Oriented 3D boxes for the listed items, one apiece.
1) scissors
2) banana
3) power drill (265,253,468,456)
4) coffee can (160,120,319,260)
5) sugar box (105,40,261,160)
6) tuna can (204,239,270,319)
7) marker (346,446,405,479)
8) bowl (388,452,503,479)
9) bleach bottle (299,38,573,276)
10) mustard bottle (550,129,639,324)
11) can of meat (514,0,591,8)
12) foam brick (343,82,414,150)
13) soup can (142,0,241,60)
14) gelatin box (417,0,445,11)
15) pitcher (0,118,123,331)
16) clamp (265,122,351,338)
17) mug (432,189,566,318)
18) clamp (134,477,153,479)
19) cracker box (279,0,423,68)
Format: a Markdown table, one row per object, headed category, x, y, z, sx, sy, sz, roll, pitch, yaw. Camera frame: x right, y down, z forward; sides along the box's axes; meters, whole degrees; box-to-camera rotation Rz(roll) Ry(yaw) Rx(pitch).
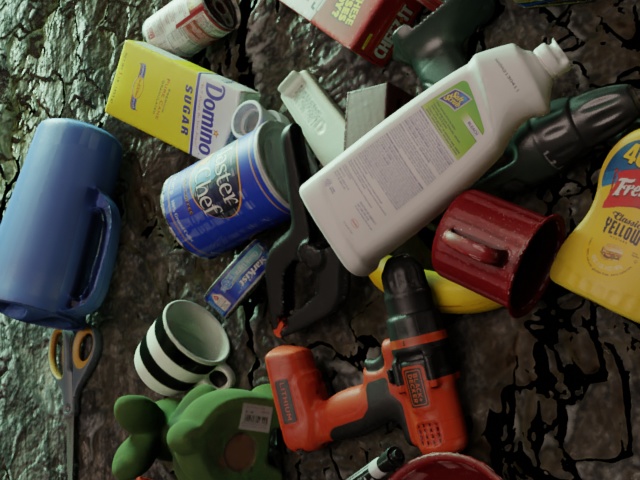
| category | x | y | z | sx | sy | sz | roll | pitch | yaw |
| --- | --- | --- | --- | --- | --- | --- | --- | --- | --- |
| scissors | -0.287 | 0.188 | 1.278 | 0.096 | 0.016 | 0.202 | -34 | 59 | 27 |
| banana | 0.119 | 0.037 | 0.988 | 0.198 | 0.037 | 0.069 | -5 | 48 | 35 |
| power drill | 0.038 | 0.118 | 0.989 | 0.188 | 0.057 | 0.184 | -17 | 82 | 37 |
| coffee can | -0.083 | -0.051 | 1.128 | 0.141 | 0.102 | 0.103 | -25 | 62 | 31 |
| sugar box | -0.159 | -0.156 | 1.221 | 0.176 | 0.048 | 0.093 | 27 | 107 | 27 |
| tuna can | -0.081 | 0.040 | 1.109 | 0.034 | 0.086 | 0.086 | 42 | 107 | 1 |
| marker | 0.043 | 0.215 | 0.970 | 0.121 | 0.020 | 0.020 | -50 | 47 | 50 |
| bowl | 0.118 | 0.264 | 0.906 | 0.162 | 0.055 | 0.162 | -12 | 70 | 36 |
| bleach bottle | 0.108 | -0.078 | 0.914 | 0.251 | 0.068 | 0.102 | -36 | 79 | 16 |
| mustard bottle | 0.270 | -0.033 | 0.869 | 0.096 | 0.058 | 0.192 | 29 | 95 | 38 |
| can of meat | 0.203 | -0.253 | 0.970 | 0.102 | 0.083 | 0.057 | 4 | 79 | 39 |
| foam brick | 0.060 | -0.109 | 1.063 | 0.051 | 0.052 | 0.078 | -7 | 73 | 37 |
| soup can | -0.153 | -0.257 | 1.267 | 0.102 | 0.068 | 0.068 | -26 | 62 | 32 |
| gelatin box | 0.130 | -0.263 | 1.039 | 0.030 | 0.073 | 0.089 | 19 | 90 | 42 |
| pitcher | -0.310 | -0.018 | 1.281 | 0.145 | 0.149 | 0.243 | 134 | 150 | -72 |
| clamp | -0.007 | 0.001 | 1.036 | 0.165 | 0.036 | 0.210 | 41 | 121 | 17 |
| mug | 0.141 | 0.007 | 0.886 | 0.082 | 0.117 | 0.093 | 25 | 103 | 30 |
| clamp | -0.232 | 0.339 | 1.174 | 0.172 | 0.039 | 0.120 | -50 | 53 | 16 |
| cracker box | 0.029 | -0.304 | 1.134 | 0.214 | 0.072 | 0.164 | 42 | 105 | 37 |
